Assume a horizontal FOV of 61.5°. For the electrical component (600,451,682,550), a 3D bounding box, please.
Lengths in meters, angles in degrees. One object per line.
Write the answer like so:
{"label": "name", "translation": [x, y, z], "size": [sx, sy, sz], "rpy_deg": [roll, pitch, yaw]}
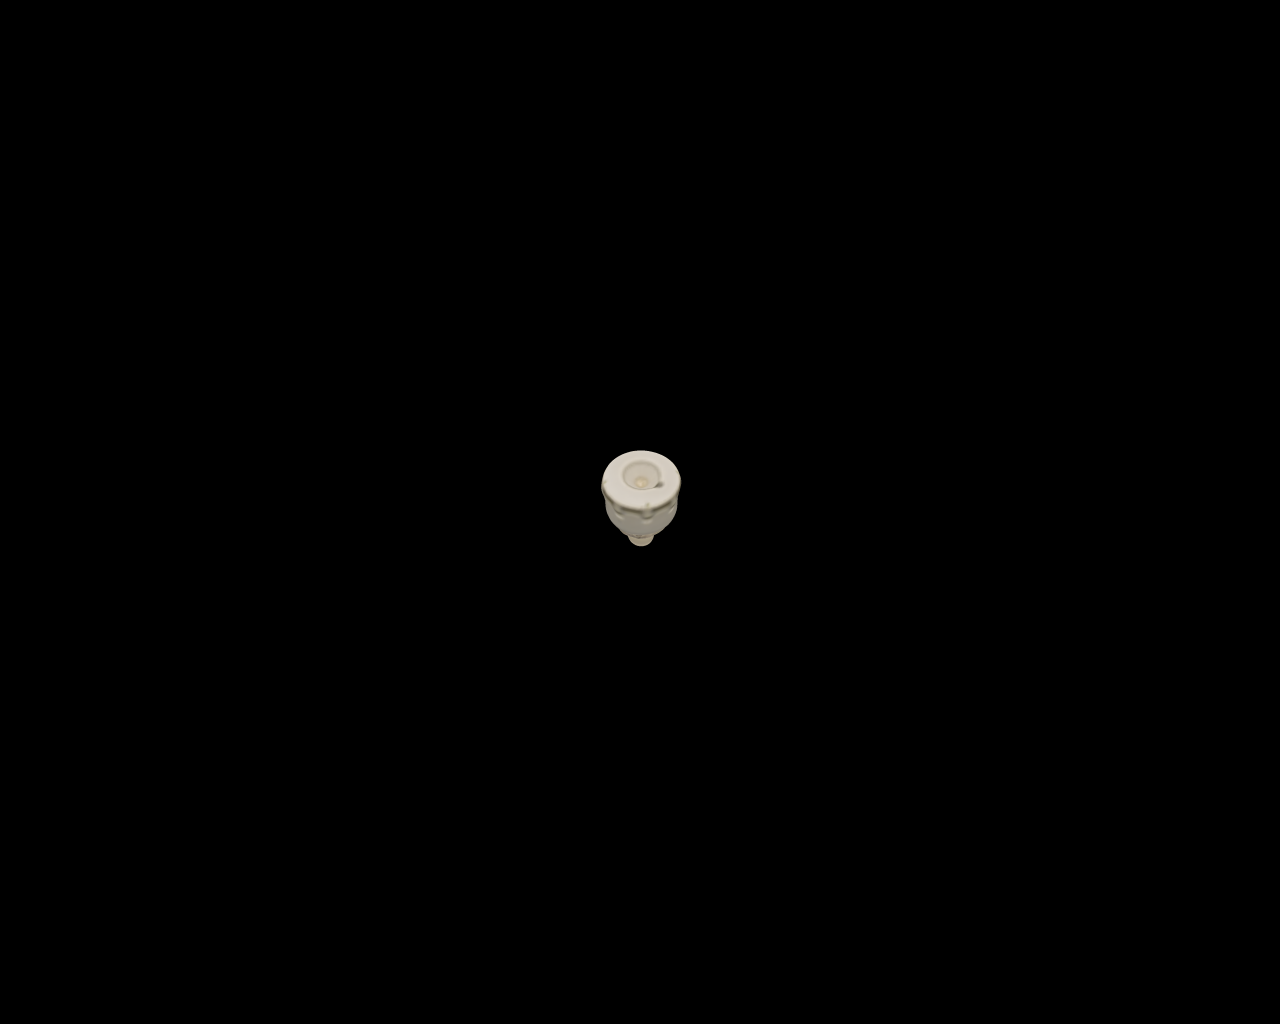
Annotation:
{"label": "electrical component", "translation": [0.001, -0.003, 0.650], "size": [0.048, 0.048, 0.062], "rpy_deg": [0, -40, 0]}
